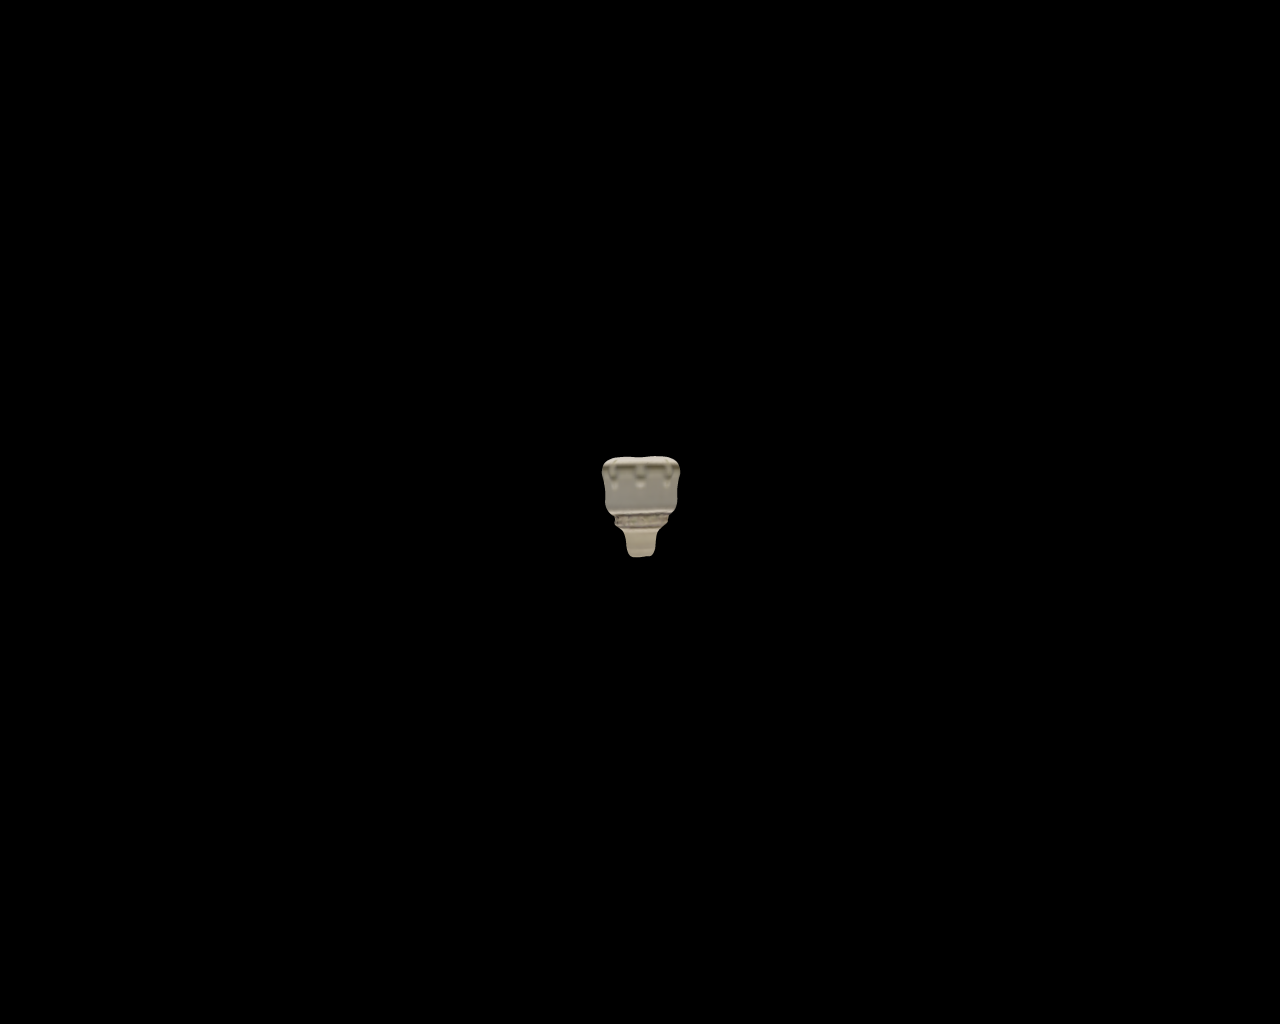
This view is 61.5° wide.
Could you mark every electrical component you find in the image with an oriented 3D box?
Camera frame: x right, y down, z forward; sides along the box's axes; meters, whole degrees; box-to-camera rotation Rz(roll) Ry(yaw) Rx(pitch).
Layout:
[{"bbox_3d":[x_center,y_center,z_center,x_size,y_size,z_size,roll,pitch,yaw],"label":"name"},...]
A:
[{"bbox_3d":[0.001,-0.003,0.650,0.048,0.062,0.048,0,0,0],"label":"electrical component"}]
